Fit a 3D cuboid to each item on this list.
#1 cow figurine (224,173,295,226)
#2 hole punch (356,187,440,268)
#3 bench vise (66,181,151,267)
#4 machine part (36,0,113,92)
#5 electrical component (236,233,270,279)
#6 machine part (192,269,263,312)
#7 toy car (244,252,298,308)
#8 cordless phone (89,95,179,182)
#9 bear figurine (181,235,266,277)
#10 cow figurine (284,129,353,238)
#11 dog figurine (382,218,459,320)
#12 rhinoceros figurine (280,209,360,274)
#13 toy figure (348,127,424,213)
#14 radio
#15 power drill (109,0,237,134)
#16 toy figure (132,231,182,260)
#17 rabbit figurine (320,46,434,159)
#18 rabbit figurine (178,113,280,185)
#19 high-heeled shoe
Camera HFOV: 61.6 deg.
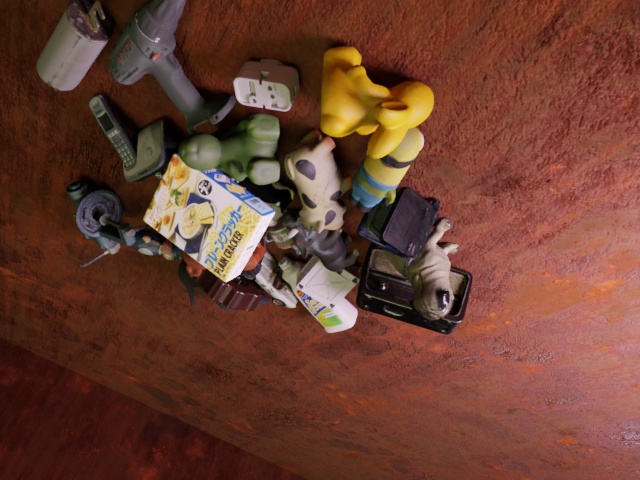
[{"bbox_3d":[-0.138,-0.105,1.083,0.167,0.068,0.098,29,138,-17],"label":"cow figurine"},{"bbox_3d":[0.143,-0.034,0.994,0.115,0.142,0.092,32,169,-34],"label":"hole punch"},{"bbox_3d":[-0.519,-0.032,1.307,0.241,0.129,0.223,20,129,33],"label":"bench vise"},{"bbox_3d":[-0.425,-0.330,0.925,0.079,0.079,0.243,39,141,-24],"label":"machine part"},{"bbox_3d":[-0.195,0.029,1.243,0.134,0.115,0.058,0,143,23],"label":"electrical component"},{"bbox_3d":[-0.225,0.107,1.329,0.179,0.179,0.056,32,100,-15],"label":"machine part"},{"bbox_3d":[-0.119,0.093,1.327,0.056,0.073,0.201,-10,135,40],"label":"toy car"},{"bbox_3d":[-0.365,-0.215,1.054,0.147,0.089,0.184,-16,114,40],"label":"cordless phone"},{"bbox_3d":[-0.221,0.015,1.142,0.196,0.132,0.120,-11,93,9],"label":"bear figurine"},{"bbox_3d":[-0.005,-0.090,0.980,0.086,0.127,0.194,47,170,48],"label":"cow figurine"},{"bbox_3d":[0.179,0.061,1.040,0.172,0.190,0.121,-8,135,36],"label":"dog figurine"},{"bbox_3d":[-0.002,-0.003,1.107,0.112,0.073,0.190,-38,127,13],"label":"rhinoceros figurine"},{"bbox_3d":[0.109,-0.119,0.903,0.082,0.089,0.180,23,127,-13],"label":"toy figure"},{"bbox_3d":[0.195,0.105,1.138,0.230,0.131,0.073,16,146,7],"label":"radio"},{"bbox_3d":[-0.237,-0.282,0.892,0.232,0.086,0.207,-14,136,41],"label":"power drill"},{"bbox_3d":[-0.414,0.018,1.393,0.155,0.057,0.064,18,-173,4],"label":"toy figure"},{"bbox_3d":[0.087,-0.204,0.796,0.173,0.162,0.121,2,131,-4],"label":"rabbit figurine"},{"bbox_3d":[-0.166,-0.166,0.961,0.170,0.121,0.159,-2,-168,-16],"label":"rabbit figurine"},{"bbox_3d":[-0.257,0.111,1.454,0.249,0.145,0.086,3,158,-26],"label":"high-heeled shoe"}]
